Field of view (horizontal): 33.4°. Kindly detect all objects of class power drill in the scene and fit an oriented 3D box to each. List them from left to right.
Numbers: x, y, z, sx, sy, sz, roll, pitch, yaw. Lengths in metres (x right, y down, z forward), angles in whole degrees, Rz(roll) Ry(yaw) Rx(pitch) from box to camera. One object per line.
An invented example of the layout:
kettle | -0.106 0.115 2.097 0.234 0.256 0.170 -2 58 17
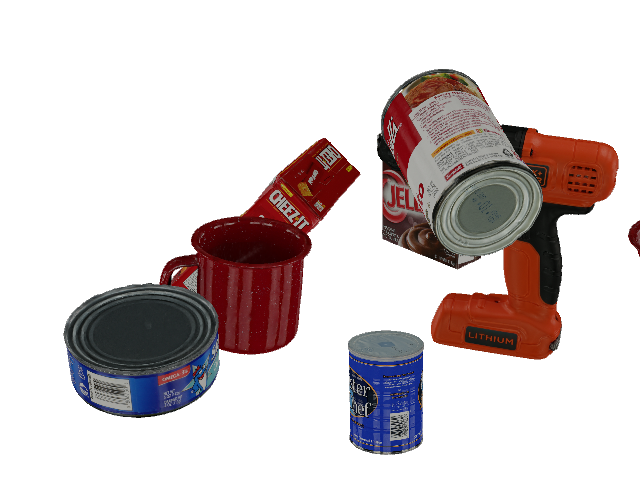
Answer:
power drill | 0.132 -0.003 0.850 0.184 0.188 0.057 9 29 15

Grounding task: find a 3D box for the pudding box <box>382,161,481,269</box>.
pudding box | 0.109 -0.032 1.049 0.039 0.090 0.114 -19 27 -36

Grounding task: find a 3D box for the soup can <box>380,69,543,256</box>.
soup can | 0.083 -0.047 0.638 0.068 0.069 0.102 0 39 -18

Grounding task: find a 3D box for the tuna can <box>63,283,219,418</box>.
tuna can | -0.100 0.061 0.603 0.086 0.034 0.086 0 31 0

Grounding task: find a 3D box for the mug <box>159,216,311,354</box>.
mug | -0.067 0.037 0.834 0.117 0.081 0.093 -3 25 -17

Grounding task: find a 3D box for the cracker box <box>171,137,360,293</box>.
cracker box | -0.067 -0.010 1.230 0.214 0.072 0.164 -43 4 27

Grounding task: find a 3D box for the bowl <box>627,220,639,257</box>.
bowl | 0.400 0.020 1.102 0.162 0.055 0.162 -4 22 1

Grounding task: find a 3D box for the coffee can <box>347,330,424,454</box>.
coffee can | 0.090 0.205 1.454 0.103 0.140 0.103 -1 15 0
